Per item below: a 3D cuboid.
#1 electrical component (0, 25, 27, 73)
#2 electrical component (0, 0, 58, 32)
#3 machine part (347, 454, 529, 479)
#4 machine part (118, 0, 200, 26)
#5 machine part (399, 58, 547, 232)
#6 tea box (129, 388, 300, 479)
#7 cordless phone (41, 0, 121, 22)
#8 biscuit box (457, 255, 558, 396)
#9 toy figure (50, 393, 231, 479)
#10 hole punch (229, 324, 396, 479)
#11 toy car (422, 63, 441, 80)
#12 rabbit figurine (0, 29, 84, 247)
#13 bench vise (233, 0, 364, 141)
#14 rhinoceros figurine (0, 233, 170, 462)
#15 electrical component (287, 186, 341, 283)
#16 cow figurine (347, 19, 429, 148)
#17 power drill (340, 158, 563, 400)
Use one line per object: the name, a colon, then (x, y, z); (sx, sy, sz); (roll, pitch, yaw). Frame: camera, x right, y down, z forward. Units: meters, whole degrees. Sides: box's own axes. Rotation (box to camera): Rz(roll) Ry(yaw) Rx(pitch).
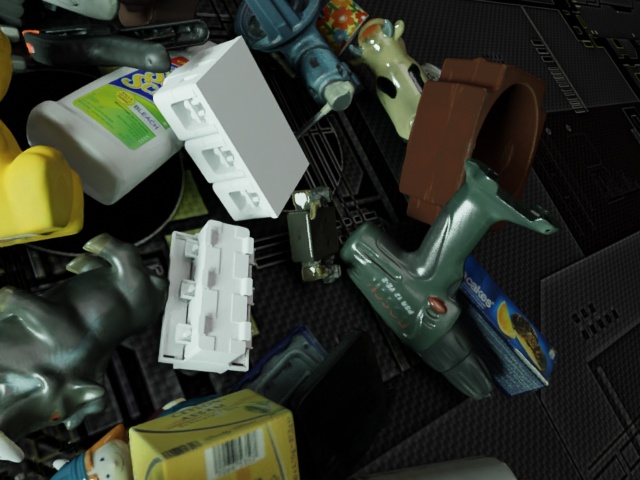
electrical component: (-0.320, -0.176, 0.484); (0.094, 0.021, 0.063); (-7, 70, -37)
electrical component: (-0.318, -0.269, 0.514); (0.134, 0.058, 0.115); (9, 62, -29)
machine part: (0.102, 0.246, 0.491); (0.243, 0.079, 0.079); (5, 62, -32)
machine part: (-0.173, -0.308, 0.561); (0.056, 0.179, 0.179); (-15, 74, -40)
machine part: (0.192, -0.113, 0.668); (0.087, 0.201, 0.201); (25, 20, 38)
tea box: (-0.065, 0.202, 0.369); (0.098, 0.068, 0.169); (-7, 96, -36)
cordless phone: (-0.229, -0.199, 0.402); (0.146, 0.088, 0.184); (16, 36, -22)
biscuit box: (0.194, 0.091, 0.649); (0.202, 0.063, 0.059); (48, 48, -2)
toy figure: (-0.128, 0.160, 0.403); (0.154, 0.057, 0.064); (-13, 31, -37)
hole punch: (-0.005, 0.146, 0.483); (0.142, 0.092, 0.115); (-41, 121, -44)
toy car: (0.216, -0.185, 0.822); (0.201, 0.056, 0.073); (38, 50, -9)
rabbit figurine: (-0.265, -0.077, 0.397); (0.162, 0.122, 0.173); (-7, 95, -6)
bench vise: (-0.044, -0.251, 0.616); (0.240, 0.129, 0.224); (40, 31, -55)
rhinoceros figurine: (-0.194, 0.079, 0.397); (0.112, 0.073, 0.190); (51, 46, -13)
electrical component: (-0.001, -0.003, 0.553); (0.078, 0.045, 0.102); (-4, 90, -59)
cow figurine: (0.106, -0.208, 0.719); (0.195, 0.085, 0.127); (64, 18, 9)
power drill: (0.151, 0.034, 0.568); (0.232, 0.207, 0.086); (41, 29, 5)
